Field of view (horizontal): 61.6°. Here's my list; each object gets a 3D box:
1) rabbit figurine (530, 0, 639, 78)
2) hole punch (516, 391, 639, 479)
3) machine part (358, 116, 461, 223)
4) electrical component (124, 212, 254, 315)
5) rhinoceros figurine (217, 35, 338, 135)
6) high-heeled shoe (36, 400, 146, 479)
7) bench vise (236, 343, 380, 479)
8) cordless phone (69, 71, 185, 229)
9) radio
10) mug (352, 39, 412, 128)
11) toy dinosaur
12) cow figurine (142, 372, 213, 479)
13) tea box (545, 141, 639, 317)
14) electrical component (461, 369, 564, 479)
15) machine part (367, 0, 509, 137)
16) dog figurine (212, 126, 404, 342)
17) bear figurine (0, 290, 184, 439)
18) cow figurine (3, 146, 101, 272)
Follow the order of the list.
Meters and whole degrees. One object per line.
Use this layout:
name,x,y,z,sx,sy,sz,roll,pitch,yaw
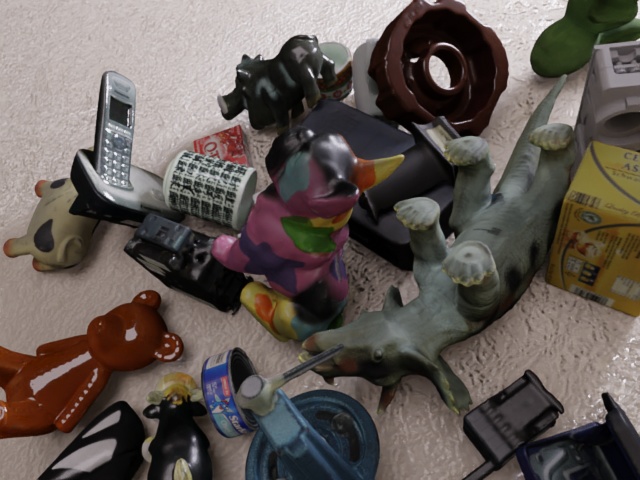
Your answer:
rabbit figurine,0.326,-0.281,0.659,0.159,0.170,0.121,-9,49,-40
hole punch,0.228,0.200,0.424,0.092,0.115,0.142,-35,57,21
machine part,0.098,-0.077,0.576,0.139,0.039,0.084,-33,67,-8
electrical component,-0.152,0.024,0.617,0.115,0.134,0.058,18,67,22
rhinoceros figurine,-0.066,-0.204,0.727,0.190,0.112,0.073,-19,29,44
high-heeled shoe,-0.302,0.261,0.558,0.249,0.086,0.145,-14,56,2
bench vise,0.009,0.191,0.422,0.129,0.240,0.224,-34,39,-9
cordless phone,-0.242,-0.111,0.697,0.089,0.146,0.184,-3,79,31
radio,0.059,-0.071,0.648,0.230,0.073,0.131,33,75,30
mug,0.080,-0.201,0.702,0.081,0.109,0.107,-2,73,12
toy dinosaur,0.163,0.011,0.531,0.131,0.191,0.405,29,57,36
cow figurine,-0.140,0.201,0.526,0.068,0.098,0.167,-5,57,-18
tea box,0.271,-0.004,0.490,0.098,0.169,0.068,23,70,25
electrical component,0.155,0.175,0.479,0.119,0.074,0.048,-36,58,-2
machine part,0.144,-0.203,0.655,0.179,0.056,0.179,1,86,-23
dog figurine,-0.001,-0.002,0.508,0.108,0.219,0.191,-37,96,-38
bear figurine,-0.265,0.130,0.595,0.196,0.131,0.120,-34,58,2
cow figurine,-0.330,-0.051,0.741,0.127,0.085,0.195,0,59,23
